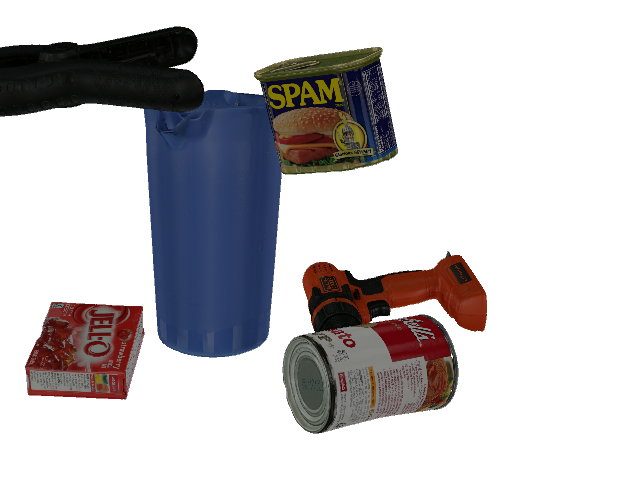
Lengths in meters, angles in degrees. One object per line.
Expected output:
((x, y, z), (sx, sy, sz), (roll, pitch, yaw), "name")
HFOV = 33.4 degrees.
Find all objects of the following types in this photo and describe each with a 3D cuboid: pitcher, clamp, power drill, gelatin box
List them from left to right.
((-0.152, -0.106, 0.666), (0.171, 0.039, 0.120), (1, 20, 1), "clamp")
((-0.176, 0.081, 0.809), (0.073, 0.030, 0.089), (3, 30, 0), "gelatin box")
((-0.095, -0.022, 1.017), (0.149, 0.243, 0.145), (-3, 15, -19), "pitcher")
((0.081, 0.072, 1.158), (0.187, 0.057, 0.184), (-4, 28, -9), "power drill")

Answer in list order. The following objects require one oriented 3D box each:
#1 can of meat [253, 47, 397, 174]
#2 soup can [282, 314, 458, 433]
((0.006, -0.100, 0.837), (0.102, 0.084, 0.057), (-1, 21, 34), "can of meat")
((0.033, 0.091, 0.732), (0.102, 0.068, 0.069), (-6, 3, -30), "soup can")
